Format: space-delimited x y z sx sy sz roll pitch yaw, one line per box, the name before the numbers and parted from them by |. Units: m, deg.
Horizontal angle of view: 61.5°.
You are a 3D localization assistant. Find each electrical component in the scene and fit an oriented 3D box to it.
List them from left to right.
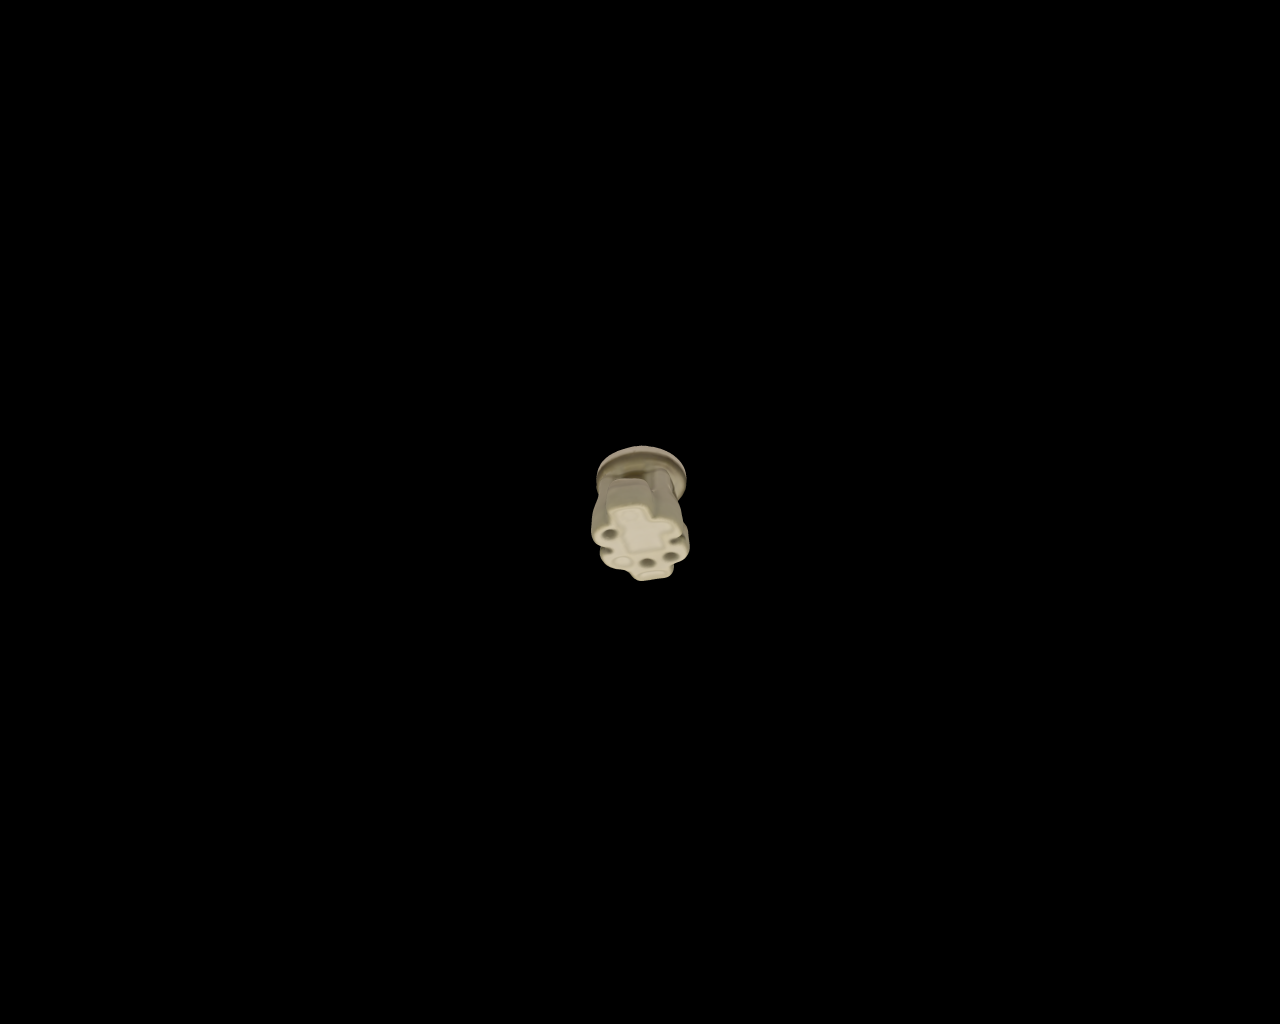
electrical component | 0.001 -0.003 0.650 0.058 0.057 0.078 -8 -39 10
